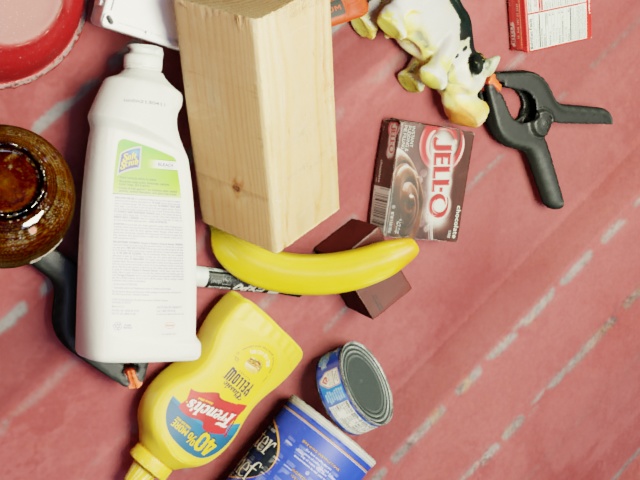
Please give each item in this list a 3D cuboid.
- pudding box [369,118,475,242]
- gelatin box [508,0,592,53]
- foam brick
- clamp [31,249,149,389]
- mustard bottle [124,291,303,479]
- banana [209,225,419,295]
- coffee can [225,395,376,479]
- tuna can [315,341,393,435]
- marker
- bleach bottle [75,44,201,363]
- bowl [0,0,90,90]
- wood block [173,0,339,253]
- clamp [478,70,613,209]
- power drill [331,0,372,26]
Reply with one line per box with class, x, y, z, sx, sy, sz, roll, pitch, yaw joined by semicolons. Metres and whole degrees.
pudding box;0.098;-0.057;1.038;0.089;0.039;0.113;4;100;-30
gelatin box;0.231;-0.233;1.076;0.089;0.030;0.073;-16;111;-25
foam brick;0.040;0.027;1.019;0.053;0.051;0.078;-37;117;-16
clamp;-0.181;0.024;0.903;0.164;0.036;0.210;-28;110;-20
mustard bottle;-0.107;0.145;0.961;0.191;0.058;0.096;-49;126;-10
banana;-0.013;0.017;0.954;0.197;0.037;0.070;10;112;-3
coffee can;-0.030;0.231;0.998;0.140;0.103;0.102;-51;120;-9
tuna can;0.033;0.143;1.024;0.034;0.086;0.086;-28;123;26
marker;-0.065;0.039;0.981;0.120;0.020;0.020;8;98;-31
bleach bottle;-0.141;-0.030;0.862;0.102;0.068;0.251;3;92;-34
bowl;-0.244;-0.192;0.805;0.161;0.055;0.162;-7;105;-28
wood block;-0.048;-0.107;0.870;0.090;0.091;0.206;-37;137;-39
clamp;0.219;-0.110;1.093;0.171;0.039;0.120;24;83;-26
power drill;-0.039;-0.265;0.901;0.184;0.057;0.187;-21;112;-22
